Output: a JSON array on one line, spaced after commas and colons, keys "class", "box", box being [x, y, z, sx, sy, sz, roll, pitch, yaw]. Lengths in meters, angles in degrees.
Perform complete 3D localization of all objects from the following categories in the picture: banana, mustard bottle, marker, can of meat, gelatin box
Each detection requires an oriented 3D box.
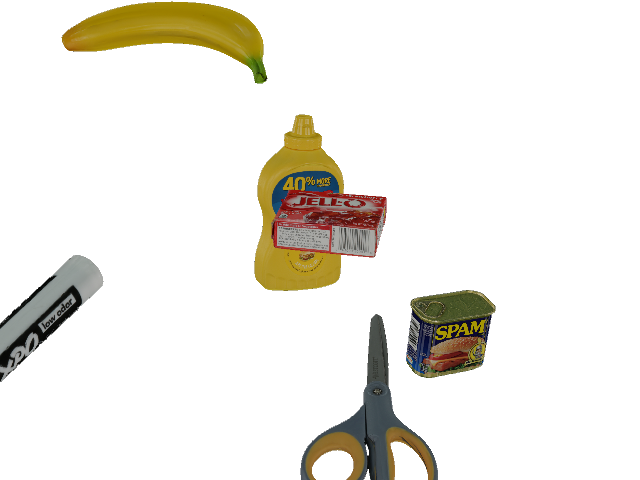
[{"class": "banana", "box": [-0.130, -0.184, 0.945, 0.198, 0.037, 0.069, 10, 47, 16]}, {"class": "mustard bottle", "box": [-0.022, -0.043, 1.175, 0.096, 0.192, 0.058, -4, 19, -20]}, {"class": "marker", "box": [-0.135, 0.049, 0.441, 0.020, 0.020, 0.121, 0, 36, 39]}, {"class": "can of meat", "box": [0.156, 0.115, 1.301, 0.102, 0.084, 0.057, -7, 29, -22]}, {"class": "gelatin box", "box": [0.008, -0.016, 0.911, 0.089, 0.030, 0.073, 6, 24, 9]}]

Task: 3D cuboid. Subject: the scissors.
[{"class": "scissors", "box": [0.022, 0.115, 0.734, 0.096, 0.016, 0.202, -6, 32, -11]}]
